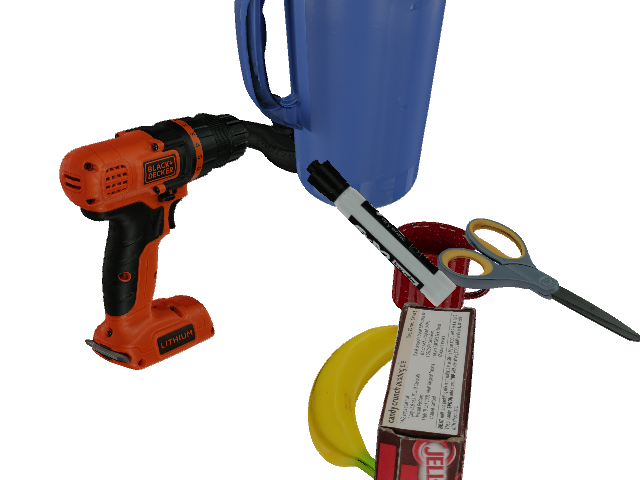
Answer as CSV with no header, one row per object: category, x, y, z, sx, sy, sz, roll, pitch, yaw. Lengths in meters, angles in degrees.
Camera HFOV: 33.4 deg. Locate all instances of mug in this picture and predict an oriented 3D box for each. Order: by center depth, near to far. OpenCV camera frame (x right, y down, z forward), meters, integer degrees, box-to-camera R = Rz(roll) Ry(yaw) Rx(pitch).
mug,0.135,0.036,1.191,0.117,0.081,0.093,6,25,4

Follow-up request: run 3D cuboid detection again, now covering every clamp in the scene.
clamp,-0.047,-0.103,1.086,0.120,0.039,0.172,-21,37,-30

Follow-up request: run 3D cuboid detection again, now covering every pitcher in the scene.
pitcher,0.024,-0.143,0.865,0.149,0.243,0.145,13,44,12

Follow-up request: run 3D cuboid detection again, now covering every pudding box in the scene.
pudding box,0.045,0.091,0.471,0.039,0.090,0.113,7,25,6

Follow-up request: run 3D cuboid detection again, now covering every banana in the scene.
banana,0.028,0.123,0.865,0.069,0.037,0.197,21,32,-2

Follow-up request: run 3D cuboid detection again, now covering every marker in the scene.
marker,0.037,-0.007,0.677,0.121,0.020,0.020,45,-5,4

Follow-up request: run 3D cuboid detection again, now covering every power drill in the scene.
power drill,-0.125,-0.004,0.860,0.057,0.188,0.184,16,25,37

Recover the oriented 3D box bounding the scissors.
scissors,0.183,0.045,0.959,0.096,0.016,0.202,-23,44,-19
